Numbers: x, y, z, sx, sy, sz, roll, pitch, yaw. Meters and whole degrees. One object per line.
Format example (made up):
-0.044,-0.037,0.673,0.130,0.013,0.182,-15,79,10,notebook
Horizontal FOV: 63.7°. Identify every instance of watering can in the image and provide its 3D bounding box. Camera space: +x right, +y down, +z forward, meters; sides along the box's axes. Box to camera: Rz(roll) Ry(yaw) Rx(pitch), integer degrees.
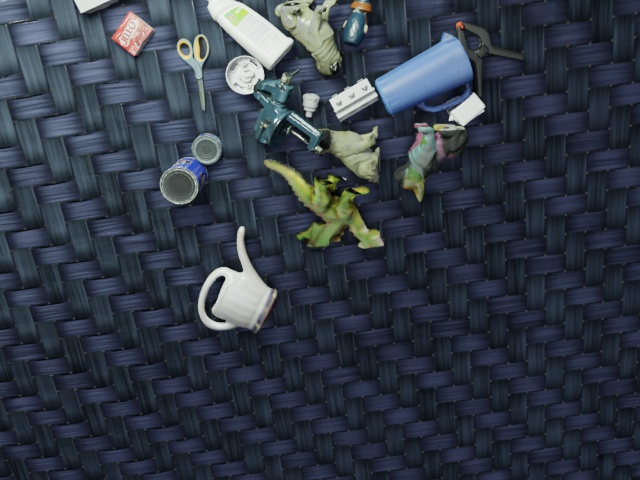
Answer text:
-0.229,0.144,1.559,0.223,0.105,0.343,26,106,-11,watering can

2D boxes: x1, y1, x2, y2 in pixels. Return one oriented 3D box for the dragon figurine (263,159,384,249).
0.005,-0.076,1.506,0.410,0.124,0.238,18,115,-6,dragon figurine
